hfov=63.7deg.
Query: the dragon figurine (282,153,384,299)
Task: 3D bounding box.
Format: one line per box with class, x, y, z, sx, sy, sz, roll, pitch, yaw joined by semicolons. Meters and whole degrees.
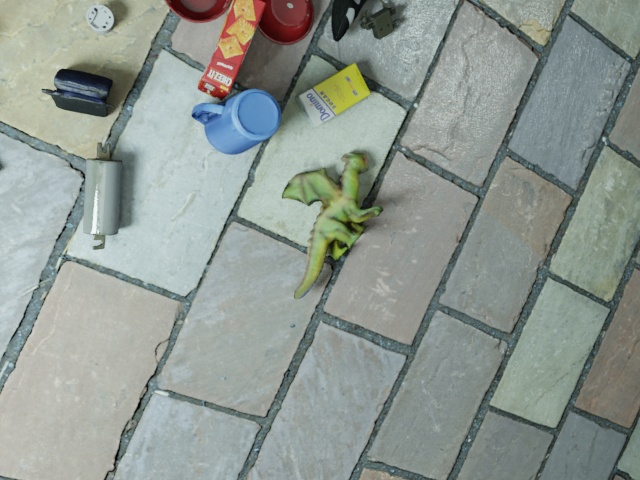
dragon figurine;0.004;-0.068;1.349;0.242;0.121;0.413;44;80;-2
